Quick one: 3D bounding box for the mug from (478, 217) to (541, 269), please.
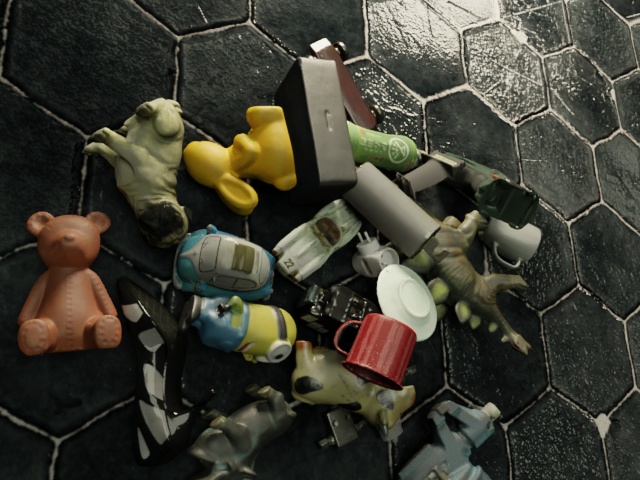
[{"bbox_3d":[0.373,0.001,1.086,0.107,0.081,0.109,27,69,-3],"label":"mug"}]

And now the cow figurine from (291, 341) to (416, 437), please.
[{"bbox_3d":[0.051,0.228,0.830,0.195,0.085,0.127,8,77,0],"label":"cow figurine"}]

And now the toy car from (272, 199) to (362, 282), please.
[{"bbox_3d":[-0.002,-0.003,0.898,0.073,0.056,0.202,53,46,-2],"label":"toy car"}]

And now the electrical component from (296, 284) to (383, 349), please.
[{"bbox_3d":[0.030,0.121,0.860,0.134,0.115,0.058,30,62,-17],"label":"electrical component"}]

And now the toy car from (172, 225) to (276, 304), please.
[{"bbox_3d":[-0.136,0.040,0.812,0.161,0.103,0.109,15,70,-19],"label":"toy car"}]

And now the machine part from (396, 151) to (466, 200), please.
[{"bbox_3d":[0.196,-0.123,0.980,0.139,0.039,0.084,-32,50,-31],"label":"machine part"}]

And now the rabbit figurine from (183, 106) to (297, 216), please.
[{"bbox_3d":[-0.132,-0.122,0.874,0.173,0.122,0.162,-8,88,-13],"label":"rabbit figurine"}]

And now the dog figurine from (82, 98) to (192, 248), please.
[{"bbox_3d":[-0.235,-0.102,0.816,0.172,0.121,0.190,-40,105,-18],"label":"dog figurine"}]

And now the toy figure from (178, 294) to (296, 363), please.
[{"bbox_3d":[-0.115,0.126,0.795,0.180,0.082,0.089,26,69,-27],"label":"toy figure"}]

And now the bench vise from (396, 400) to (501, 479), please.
[{"bbox_3d":[0.246,0.387,0.869,0.224,0.128,0.241,-36,74,-22],"label":"bench vise"}]

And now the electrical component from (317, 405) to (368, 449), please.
[{"bbox_3d":[0.031,0.294,0.861,0.094,0.021,0.063,-18,83,-28],"label":"electrical component"}]

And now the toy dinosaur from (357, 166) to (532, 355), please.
[{"bbox_3d":[0.219,0.023,0.987,0.198,0.105,0.471,-32,79,-25],"label":"toy dinosaur"}]

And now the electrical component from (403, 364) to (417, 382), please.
[{"bbox_3d":[0.112,0.206,0.915,0.102,0.045,0.078,-19,106,-27],"label":"electrical component"}]

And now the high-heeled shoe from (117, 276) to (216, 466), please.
[{"bbox_3d":[-0.251,0.183,0.751,0.145,0.086,0.249,-40,74,1],"label":"high-heeled shoe"}]

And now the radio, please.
[{"bbox_3d":[-0.013,-0.178,0.918,0.073,0.131,0.229,-2,75,-26],"label":"radio"}]

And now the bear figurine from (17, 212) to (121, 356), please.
[{"bbox_3d":[-0.326,0.048,0.706,0.120,0.132,0.195,3,80,-27],"label":"bear figurine"}]

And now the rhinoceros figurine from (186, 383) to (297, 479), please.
[{"bbox_3d":[-0.121,0.289,0.767,0.190,0.073,0.112,-36,102,-31],"label":"rhinoceros figurine"}]

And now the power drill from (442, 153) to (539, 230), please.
[{"bbox_3d":[0.344,-0.095,1.040,0.232,0.086,0.207,21,24,-10],"label":"power drill"}]

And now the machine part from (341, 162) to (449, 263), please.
[{"bbox_3d":[0.118,-0.050,0.915,0.243,0.079,0.079,44,60,11],"label":"machine part"}]

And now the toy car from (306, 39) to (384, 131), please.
[{"bbox_3d":[0.042,-0.284,1.022,0.089,0.053,0.202,-33,94,-19],"label":"toy car"}]
